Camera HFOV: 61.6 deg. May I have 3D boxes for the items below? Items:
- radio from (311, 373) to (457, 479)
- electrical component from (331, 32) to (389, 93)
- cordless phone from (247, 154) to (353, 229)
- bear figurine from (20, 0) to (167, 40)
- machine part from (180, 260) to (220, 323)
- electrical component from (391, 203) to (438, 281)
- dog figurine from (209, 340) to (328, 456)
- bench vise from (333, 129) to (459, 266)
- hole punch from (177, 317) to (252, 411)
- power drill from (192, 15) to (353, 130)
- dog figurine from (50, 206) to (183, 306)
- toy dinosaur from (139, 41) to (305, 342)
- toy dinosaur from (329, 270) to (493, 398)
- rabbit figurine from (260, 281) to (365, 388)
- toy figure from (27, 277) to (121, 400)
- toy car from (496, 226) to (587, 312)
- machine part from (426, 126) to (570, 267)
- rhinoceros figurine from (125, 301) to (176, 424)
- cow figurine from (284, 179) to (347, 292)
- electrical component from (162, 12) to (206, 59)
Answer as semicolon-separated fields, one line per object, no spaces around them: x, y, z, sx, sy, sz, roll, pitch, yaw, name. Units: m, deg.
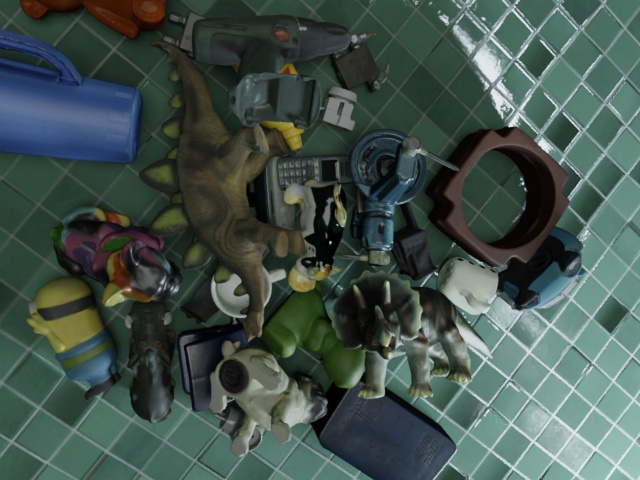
0.105;0.329;0.913;0.229;0.073;0.131;36;88;-11;radio
0.064;-0.282;0.858;0.078;0.045;0.102;-24;100;-10;electrical component
-0.025;-0.068;0.849;0.184;0.089;0.146;-8;97;-29;cordless phone
-0.308;-0.353;0.732;0.196;0.132;0.120;8;90;-19;bear figurine
-0.156;0.077;0.850;0.139;0.039;0.084;-42;107;-7;machine part
0.146;0.002;0.888;0.048;0.075;0.119;-24;104;-10;electrical component
-0.071;0.220;0.830;0.121;0.190;0.172;-13;88;21;dog figurine
0.098;-0.077;0.796;0.129;0.240;0.223;17;76;-5;bench vise
-0.159;0.195;0.836;0.116;0.092;0.142;-8;94;-15;hole punch
-0.050;-0.236;0.710;0.232;0.086;0.207;-1;51;-13;power drill
-0.281;0.023;0.726;0.191;0.219;0.108;26;86;-14;dog figurine
-0.146;-0.092;0.735;0.199;0.105;0.471;-17;73;17;toy dinosaur
0.157;0.136;0.847;0.404;0.131;0.192;-1;85;-51;toy dinosaur
0.007;0.152;0.855;0.170;0.121;0.159;43;65;-1;rabbit figurine
-0.353;0.140;0.793;0.089;0.082;0.180;-32;97;-19;toy figure
0.394;0.064;0.936;0.103;0.109;0.161;35;96;-30;toy car
0.298;-0.072;0.908;0.201;0.087;0.201;37;87;-11;machine part
-0.256;0.177;0.801;0.073;0.112;0.190;1;103;-10;rhinoceros figurine
0.000;-0.001;0.777;0.068;0.098;0.167;-8;103;-47;cow figurine
-0.187;-0.306;0.814;0.094;0.021;0.063;16;92;-14;electrical component
